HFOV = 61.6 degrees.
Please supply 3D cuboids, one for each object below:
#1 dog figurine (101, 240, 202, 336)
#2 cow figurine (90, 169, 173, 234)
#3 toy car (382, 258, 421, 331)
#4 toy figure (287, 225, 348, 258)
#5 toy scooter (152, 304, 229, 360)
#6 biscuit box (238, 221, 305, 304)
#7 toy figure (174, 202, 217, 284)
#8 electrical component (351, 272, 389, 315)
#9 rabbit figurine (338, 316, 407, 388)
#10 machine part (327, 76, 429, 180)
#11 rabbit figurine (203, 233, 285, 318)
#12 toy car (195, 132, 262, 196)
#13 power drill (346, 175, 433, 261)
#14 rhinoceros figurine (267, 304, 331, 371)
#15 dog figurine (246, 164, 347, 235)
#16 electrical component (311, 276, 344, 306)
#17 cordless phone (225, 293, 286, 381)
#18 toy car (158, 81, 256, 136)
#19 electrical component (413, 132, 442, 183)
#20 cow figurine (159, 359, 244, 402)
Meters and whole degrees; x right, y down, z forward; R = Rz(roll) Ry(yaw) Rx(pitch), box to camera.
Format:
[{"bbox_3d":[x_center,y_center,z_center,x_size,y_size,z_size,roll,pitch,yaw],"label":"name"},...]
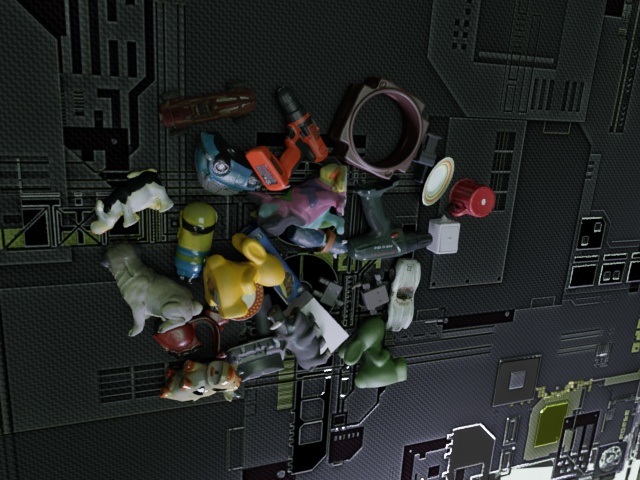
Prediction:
[{"bbox_3d":[-0.347,0.085,1.117,0.172,0.121,0.190,-13,109,-8],"label":"dog figurine"},{"bbox_3d":[-0.394,-0.078,1.087,0.167,0.068,0.098,-25,107,-17],"label":"cow figurine"},{"bbox_3d":[0.213,0.144,1.400,0.073,0.056,0.201,2,104,-22],"label":"toy car"},{"bbox_3d":[-0.002,-0.004,1.270,0.154,0.064,0.058,17,61,-30],"label":"toy figure"},{"bbox_3d":[-0.275,0.216,1.210,0.184,0.075,0.135,-17,95,-22],"label":"toy scooter"},{"bbox_3d":[-0.116,0.053,1.239,0.059,0.063,0.202,-39,116,-8],"label":"biscuit box"},{"bbox_3d":[-0.266,0.006,1.150,0.082,0.089,0.180,11,100,-26],"label":"toy figure"},{"bbox_3d":[0.130,0.138,1.370,0.078,0.045,0.102,-28,113,-9],"label":"electrical component"},{"bbox_3d":[0.129,0.286,1.397,0.159,0.121,0.170,-10,91,-11],"label":"rabbit figurine"},{"bbox_3d":[0.136,-0.255,1.235,0.201,0.087,0.201,23,96,-27],"label":"machine part"},{"bbox_3d":[-0.159,0.067,1.150,0.173,0.122,0.162,-11,103,-26],"label":"rabbit figurine"},{"bbox_3d":[-0.206,-0.147,1.132,0.103,0.109,0.161,-42,136,22],"label":"toy car"},{"bbox_3d":[0.167,-0.053,1.317,0.232,0.086,0.207,-16,118,-14],"label":"power drill"},{"bbox_3d":[-0.052,0.220,1.244,0.112,0.073,0.190,-31,117,2],"label":"rhinoceros figurine"},{"bbox_3d":[-0.050,-0.091,1.201,0.219,0.191,0.108,4,144,2],"label":"dog figurine"},{"bbox_3d":[0.026,0.130,1.341,0.094,0.021,0.063,27,94,-25],"label":"electrical component"},{"bbox_3d":[-0.161,0.227,1.276,0.147,0.089,0.184,-13,99,-18],"label":"cordless phone"},{"bbox_3d":[-0.229,-0.272,1.105,0.202,0.053,0.089,-14,107,-16],"label":"toy car"},{"bbox_3d":[0.242,-0.203,1.300,0.048,0.075,0.119,13,103,-26],"label":"electrical component"},{"bbox_3d":[-0.258,0.318,1.205,0.127,0.195,0.085,27,50,-34],"label":"cow figurine"}]
